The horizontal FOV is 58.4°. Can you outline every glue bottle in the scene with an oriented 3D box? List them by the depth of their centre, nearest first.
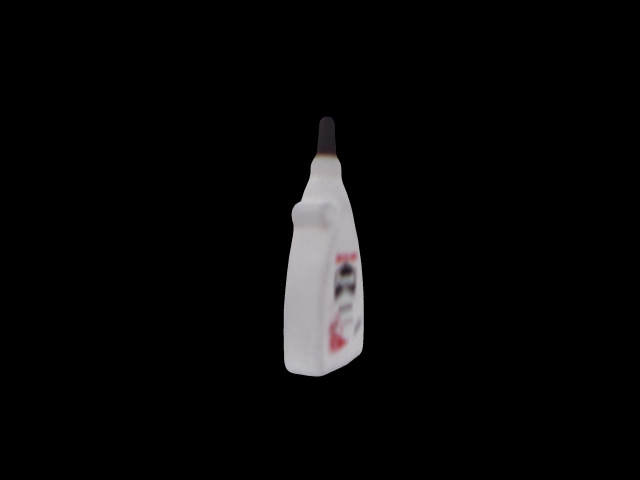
[{"bbox_3d":[0.004,0.001,0.400,0.037,0.173,0.078,1,4,24],"label":"glue bottle"}]
